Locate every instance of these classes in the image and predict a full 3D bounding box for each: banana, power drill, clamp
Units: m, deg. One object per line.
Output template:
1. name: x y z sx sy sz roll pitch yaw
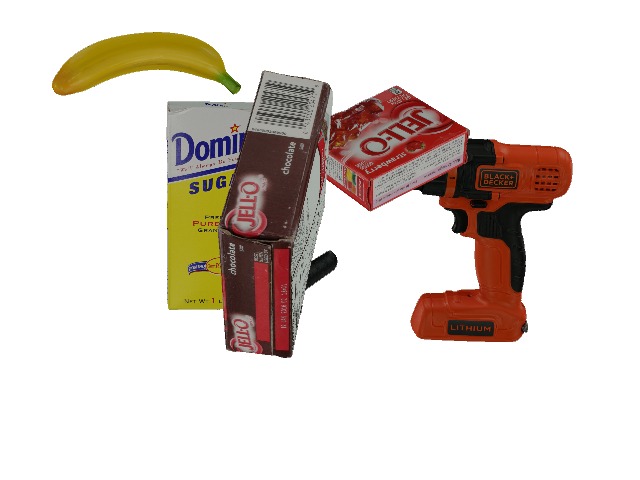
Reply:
1. banana: -0.175 -0.176 1.057 0.197 0.070 0.037 -7 -39 -30
2. power drill: 0.124 -0.002 0.959 0.184 0.188 0.057 3 26 2
3. clamp: -0.045 0.059 1.247 0.120 0.039 0.171 -3 39 9

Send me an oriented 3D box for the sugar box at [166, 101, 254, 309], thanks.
1. sugar box: -0.086 -0.030 0.919 0.093 0.176 0.048 -1 16 -9

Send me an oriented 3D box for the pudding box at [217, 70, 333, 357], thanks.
1. pudding box: -0.021 -0.013 0.526 0.039 0.113 0.090 9 -41 5

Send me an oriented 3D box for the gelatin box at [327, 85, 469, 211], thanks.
1. gelatin box: 0.043 -0.064 0.711 0.089 0.030 0.073 -28 46 -26
